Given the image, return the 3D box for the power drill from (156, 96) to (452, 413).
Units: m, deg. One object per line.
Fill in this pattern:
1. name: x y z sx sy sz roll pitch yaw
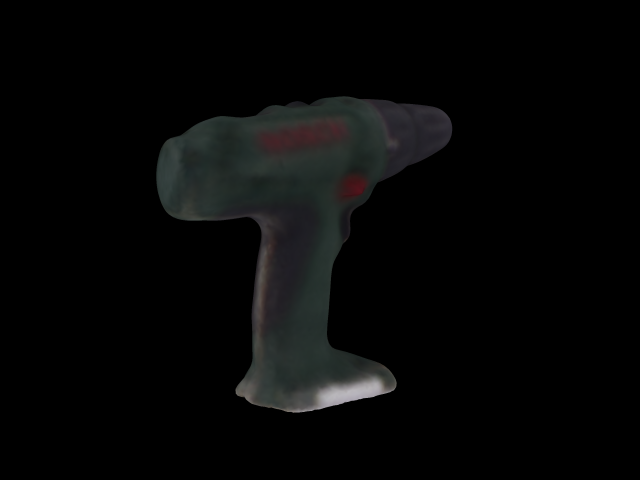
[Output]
1. power drill: 0.004 0.001 0.400 0.230 0.208 0.075 -1 2 -34
